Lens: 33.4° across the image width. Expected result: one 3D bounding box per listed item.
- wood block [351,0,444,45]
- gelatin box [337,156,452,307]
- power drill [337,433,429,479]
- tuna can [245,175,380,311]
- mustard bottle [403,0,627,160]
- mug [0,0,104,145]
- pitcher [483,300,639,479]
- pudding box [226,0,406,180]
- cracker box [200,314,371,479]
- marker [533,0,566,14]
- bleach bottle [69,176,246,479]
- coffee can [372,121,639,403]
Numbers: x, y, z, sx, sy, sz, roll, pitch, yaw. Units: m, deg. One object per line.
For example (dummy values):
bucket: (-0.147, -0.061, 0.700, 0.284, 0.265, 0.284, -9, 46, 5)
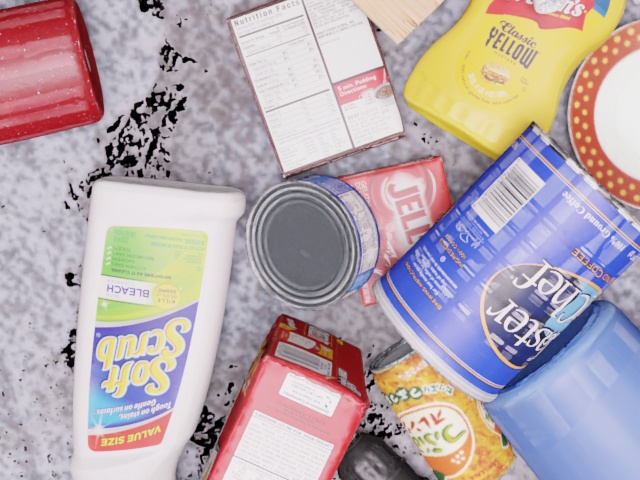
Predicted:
wood block: (0.008, -0.230, 0.637, 0.206, 0.090, 0.091, 42, 119, -13)
gelatin box: (0.054, -0.006, 0.715, 0.073, 0.030, 0.089, -12, 96, 0)
power drill: (0.032, 0.246, 0.695, 0.187, 0.057, 0.184, -43, 90, -20)
tuna can: (-0.005, 0.001, 0.695, 0.086, 0.033, 0.086, 8, 106, 30)
mustard bottle: (0.141, -0.149, 0.689, 0.096, 0.058, 0.191, 32, 93, 9)
mug: (-0.188, -0.117, 0.679, 0.081, 0.093, 0.117, -13, 70, -5)
pitcher: (0.226, 0.155, 0.680, 0.149, 0.145, 0.243, -41, 92, 6)
pudding box: (-0.002, -0.107, 0.702, 0.090, 0.039, 0.113, -19, 93, 1)
cracker box: (-0.042, 0.164, 0.663, 0.072, 0.164, 0.214, 24, 94, -1)
marker: (0.129, -0.197, 0.659, 0.020, 0.020, 0.121, -9, 71, 0)
bleach bottle: (-0.111, 0.087, 0.707, 0.102, 0.068, 0.251, 6, 97, 0)
coffee can: (0.116, 0.014, 0.645, 0.103, 0.102, 0.140, 42, 103, -4)
